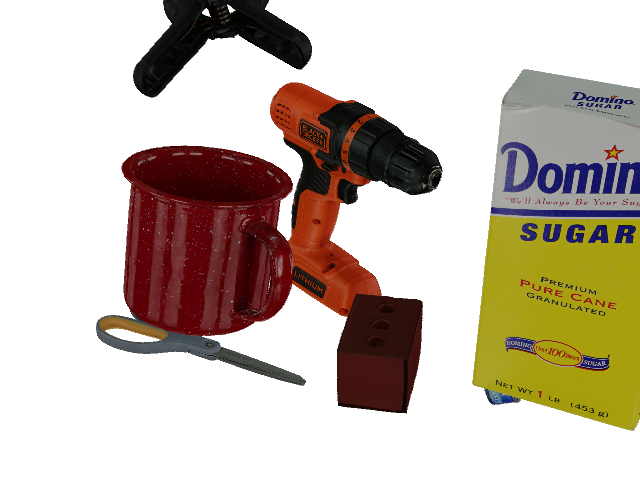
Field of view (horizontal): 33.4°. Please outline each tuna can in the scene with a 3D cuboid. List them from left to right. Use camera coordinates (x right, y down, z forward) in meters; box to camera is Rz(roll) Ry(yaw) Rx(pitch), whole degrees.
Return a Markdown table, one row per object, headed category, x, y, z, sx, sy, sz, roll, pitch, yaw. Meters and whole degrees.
| category | x | y | z | sx | sy | sz | roll | pitch | yaw |
| --- | --- | --- | --- | --- | --- | --- | --- | --- | --- |
| tuna can | 0.217 | 0.154 | 1.287 | 0.034 | 0.086 | 0.086 | -10 | -3 | 18 |

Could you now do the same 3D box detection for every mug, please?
| category | x | y | z | sx | sy | sz | roll | pitch | yaw |
| --- | --- | --- | --- | --- | --- | --- | --- | --- | --- |
| mug | -0.058 | 0.005 | 0.587 | 0.117 | 0.081 | 0.093 | 26 | 28 | 37 |

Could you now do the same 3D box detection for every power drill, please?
| category | x | y | z | sx | sy | sz | roll | pitch | yaw |
| --- | --- | --- | --- | --- | --- | --- | --- | --- | --- |
| power drill | 0.025 | -0.030 | 0.940 | 0.057 | 0.188 | 0.185 | -21 | 40 | -37 |

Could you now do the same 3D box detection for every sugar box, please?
| category | x | y | z | sx | sy | sz | roll | pitch | yaw |
| --- | --- | --- | --- | --- | --- | --- | --- | --- | --- |
| sugar box | 0.132 | 0.008 | 0.544 | 0.093 | 0.176 | 0.048 | 13 | 37 | 21 |

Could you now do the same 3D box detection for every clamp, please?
| category | x | y | z | sx | sy | sz | roll | pitch | yaw |
| --- | --- | --- | --- | --- | --- | --- | --- | --- | --- |
| clamp | -0.063 | -0.162 | 0.763 | 0.120 | 0.039 | 0.171 | -1 | 45 | 3 |

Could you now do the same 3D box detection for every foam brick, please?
| category | x | y | z | sx | sy | sz | roll | pitch | yaw |
| --- | --- | --- | --- | --- | --- | --- | --- | --- | --- |
| foam brick | 0.044 | 0.082 | 0.786 | 0.053 | 0.051 | 0.078 | 5 | 31 | 11 |

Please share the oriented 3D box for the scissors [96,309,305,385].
| category | x | y | z | sx | sy | sz | roll | pitch | yaw |
| --- | --- | --- | --- | --- | --- | --- | --- | --- | --- |
| scissors | -0.108 | 0.090 | 1.001 | 0.202 | 0.016 | 0.096 | 10 | 29 | 2 |
